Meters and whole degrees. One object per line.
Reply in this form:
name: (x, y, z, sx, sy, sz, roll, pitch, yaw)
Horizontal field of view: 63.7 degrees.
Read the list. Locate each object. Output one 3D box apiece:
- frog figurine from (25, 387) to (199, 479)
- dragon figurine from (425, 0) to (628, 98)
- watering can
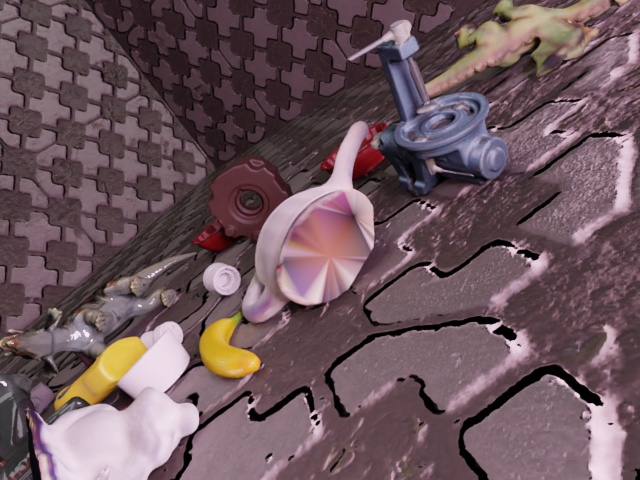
frog figurine: (-0.211, 0.219, 0.540, 0.160, 0.122, 0.137, -5, 7, -36)
dragon figurine: (0.351, -0.338, 0.899, 0.409, 0.120, 0.247, -37, 24, 5)
watering can: (0.002, -0.035, 0.700, 0.103, 0.350, 0.224, 35, -9, -19)
